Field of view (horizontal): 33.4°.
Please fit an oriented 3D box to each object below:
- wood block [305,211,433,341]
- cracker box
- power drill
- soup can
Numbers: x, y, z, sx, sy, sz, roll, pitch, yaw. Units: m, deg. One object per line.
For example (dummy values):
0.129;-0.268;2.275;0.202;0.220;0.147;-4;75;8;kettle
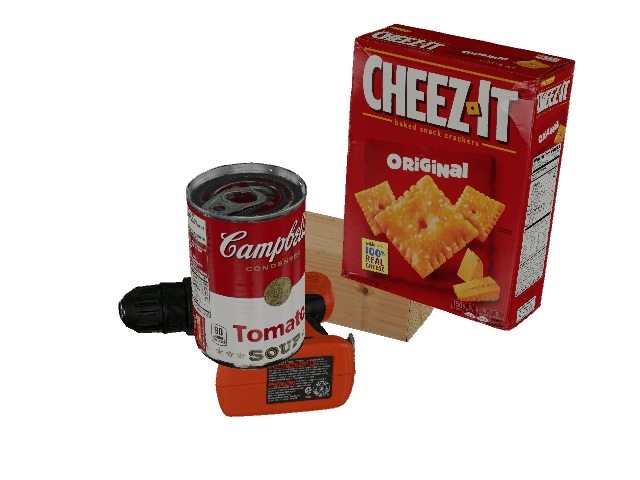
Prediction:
0.017;0.033;1.174;0.206;0.091;0.090;13;25;21;wood block
0.103;-0.051;0.861;0.164;0.214;0.072;19;30;31;cracker box
-0.062;0.073;0.850;0.184;0.057;0.188;-5;20;-14;power drill
-0.042;0.015;0.620;0.068;0.102;0.068;0;29;0;soup can
